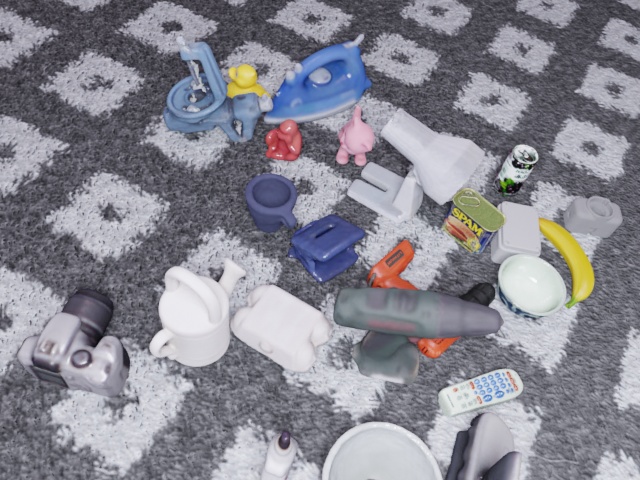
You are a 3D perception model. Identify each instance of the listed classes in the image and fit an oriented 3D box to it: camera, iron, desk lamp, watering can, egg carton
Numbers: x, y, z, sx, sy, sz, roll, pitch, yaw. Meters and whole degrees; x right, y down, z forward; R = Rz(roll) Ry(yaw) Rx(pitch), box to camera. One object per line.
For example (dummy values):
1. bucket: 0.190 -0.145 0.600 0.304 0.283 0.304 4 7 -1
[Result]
1. camera: -0.346 0.142 0.841 0.143 0.101 0.137 15 54 2
2. iron: -0.007 -0.342 1.208 0.259 0.141 0.118 -30 64 -26
3. desk lamp: 0.170 -0.127 1.041 0.203 0.213 0.118 29 56 11
4. watering can: -0.180 0.096 0.842 0.101 0.194 0.173 17 54 3
5. egg carton: -0.062 0.139 0.907 0.150 0.069 0.107 28 56 11

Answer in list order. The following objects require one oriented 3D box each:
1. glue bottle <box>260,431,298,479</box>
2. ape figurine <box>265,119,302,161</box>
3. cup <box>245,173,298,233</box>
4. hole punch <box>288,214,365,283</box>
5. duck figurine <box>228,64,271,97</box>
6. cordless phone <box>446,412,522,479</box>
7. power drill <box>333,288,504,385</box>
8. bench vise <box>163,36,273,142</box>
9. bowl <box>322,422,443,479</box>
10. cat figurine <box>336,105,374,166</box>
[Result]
1. glue bottle: -0.052 0.282 0.745 0.037 0.173 0.078 18 55 4
2. ape figurine: -0.066 -0.201 1.131 0.076 0.092 0.077 -29 64 -25
3. cup: -0.081 -0.048 1.020 0.092 0.095 0.117 -28 64 -25
4. hole punch: 0.009 0.004 1.000 0.109 0.091 0.101 -32 65 -27
5. duck figurine: -0.151 -0.327 1.209 0.104 0.086 0.078 28 56 11
6. cordless phone: 0.243 0.298 0.774 0.094 0.185 0.148 18 54 4
7. power drill: 0.128 0.139 0.852 0.229 0.208 0.075 11 54 -1
8. bench vise: -0.199 -0.295 1.097 0.208 0.220 0.121 -12 58 -17
9. bowl: 0.080 0.342 0.785 0.167 0.075 0.167 4 55 -6
10. cat figurine: 0.074 -0.211 1.144 0.067 0.118 0.128 6 55 -4
